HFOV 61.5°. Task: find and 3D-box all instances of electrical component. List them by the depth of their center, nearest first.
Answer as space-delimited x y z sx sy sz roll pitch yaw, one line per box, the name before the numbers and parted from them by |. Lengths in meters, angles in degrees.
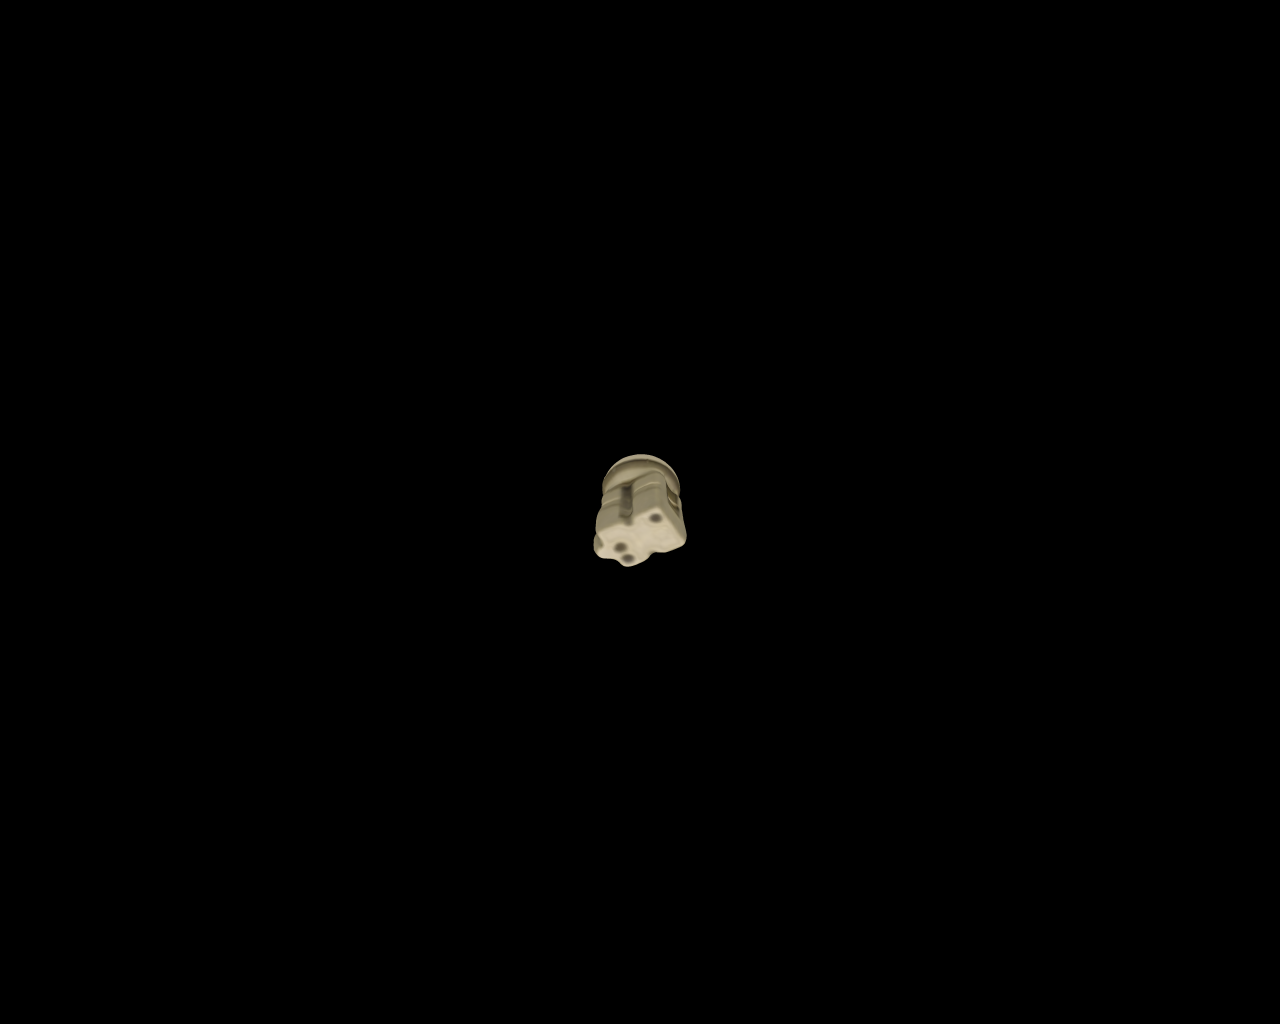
electrical component | 0.001 -0.003 0.650 0.066 0.048 0.055 -22 38 18
